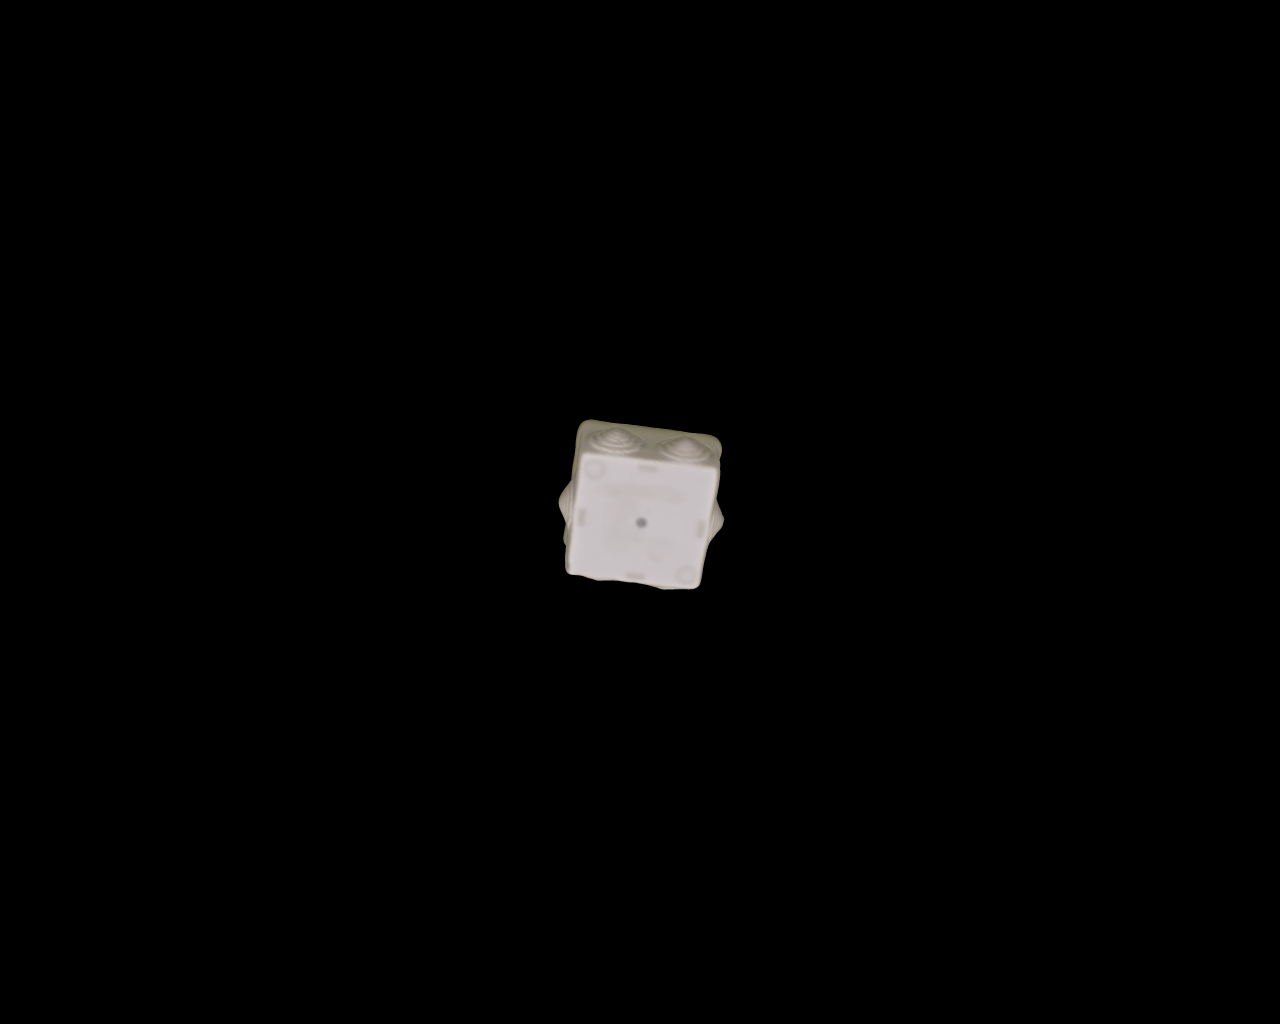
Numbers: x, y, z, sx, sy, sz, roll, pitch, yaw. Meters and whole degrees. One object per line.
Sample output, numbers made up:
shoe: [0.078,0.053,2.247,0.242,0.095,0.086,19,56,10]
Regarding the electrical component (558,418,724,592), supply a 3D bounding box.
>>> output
electrical component: [0.001,-0.003,0.650,0.100,0.099,0.048,8,24,-3]
